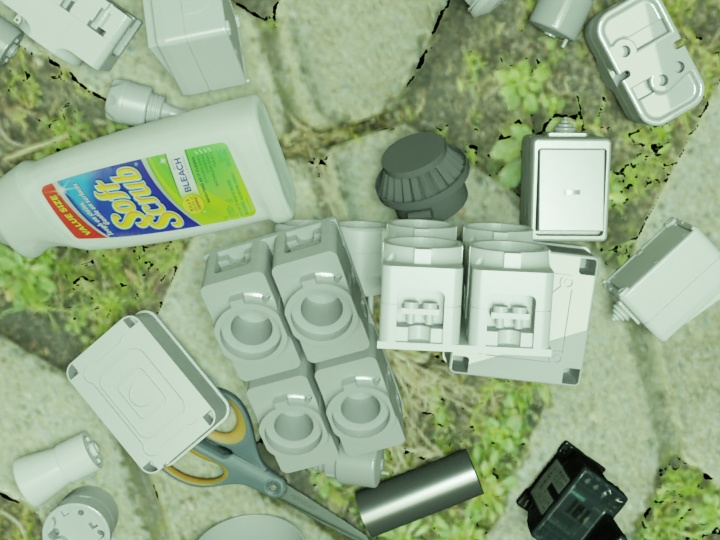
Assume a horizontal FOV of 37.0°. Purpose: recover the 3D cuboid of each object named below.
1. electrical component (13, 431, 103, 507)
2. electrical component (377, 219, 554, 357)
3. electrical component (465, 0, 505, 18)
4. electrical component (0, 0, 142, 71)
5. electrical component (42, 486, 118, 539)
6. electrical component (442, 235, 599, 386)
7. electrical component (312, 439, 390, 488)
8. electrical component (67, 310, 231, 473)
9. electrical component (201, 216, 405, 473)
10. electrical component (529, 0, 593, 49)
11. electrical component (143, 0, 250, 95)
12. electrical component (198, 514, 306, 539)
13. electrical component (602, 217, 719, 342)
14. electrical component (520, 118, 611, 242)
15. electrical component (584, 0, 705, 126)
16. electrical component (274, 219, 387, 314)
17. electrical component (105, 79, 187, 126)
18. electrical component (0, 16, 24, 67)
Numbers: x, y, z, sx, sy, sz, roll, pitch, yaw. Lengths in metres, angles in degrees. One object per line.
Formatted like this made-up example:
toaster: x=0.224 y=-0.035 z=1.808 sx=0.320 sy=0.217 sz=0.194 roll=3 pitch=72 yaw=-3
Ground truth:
electrical component: x=-0.248 y=0.163 z=0.894 sx=0.065 sy=0.044 sz=0.044 roll=-27 pitch=99 yaw=-1
electrical component: x=0.069 y=0.005 z=0.737 sx=0.105 sy=0.186 sz=0.060 roll=3 pitch=100 yaw=2
electrical component: x=0.102 y=-0.233 z=0.809 sx=0.080 sy=0.080 sz=0.051 roll=-43 pitch=92 yaw=6
electrical component: x=-0.223 y=-0.195 z=0.827 sx=0.089 sy=0.050 sz=0.055 roll=36 pitch=98 yaw=-6
electrical component: x=-0.232 y=0.212 z=0.898 sx=0.055 sy=0.047 sz=0.055 roll=0 pitch=100 yaw=0
electrical component: x=0.128 y=0.031 z=0.865 sx=0.109 sy=0.056 sz=0.108 roll=6 pitch=100 yaw=-1
electrical component: x=-0.015 y=0.157 z=0.895 sx=0.078 sy=0.040 sz=0.040 roll=5 pitch=100 yaw=12
electrical component: x=-0.168 y=0.096 z=0.864 sx=0.078 sy=0.057 sz=0.113 roll=-40 pitch=87 yaw=5
electrical component: x=-0.040 y=0.064 z=0.832 sx=0.105 sy=0.060 sz=0.186 roll=-16 pitch=120 yaw=8
electrical component: x=0.162 y=-0.213 z=0.831 sx=0.040 sy=0.040 sz=0.078 roll=24 pitch=98 yaw=-5
electrical component: x=-0.123 y=-0.176 z=0.813 sx=0.061 sy=0.096 sz=0.061 roll=-11 pitch=70 yaw=2
electrical component: x=-0.091 y=0.253 z=0.884 sx=0.099 sy=0.099 sz=0.064 roll=-2 pitch=106 yaw=0
electrical component: x=0.244 y=0.014 z=0.860 sx=0.096 sy=0.061 sz=0.061 roll=-44 pitch=97 yaw=7
electrical component: x=0.162 y=-0.071 z=0.845 sx=0.062 sy=0.061 sz=0.096 roll=0 pitch=100 yaw=0
electrical component: x=0.217 y=-0.162 z=0.831 sx=0.054 sy=0.059 sz=0.095 roll=-30 pitch=99 yaw=5
electrical component: x=0.000 y=0.000 z=0.861 sx=0.138 sy=0.052 sz=0.073 roll=2 pitch=100 yaw=-1
electrical component: x=-0.168 y=-0.128 z=0.847 sx=0.061 sy=0.035 sz=0.035 roll=14 pitch=99 yaw=-6
electrical component: x=-0.296 y=-0.188 z=0.833 sx=0.065 sy=0.044 sz=0.044 roll=35 pitch=98 yaw=-11
